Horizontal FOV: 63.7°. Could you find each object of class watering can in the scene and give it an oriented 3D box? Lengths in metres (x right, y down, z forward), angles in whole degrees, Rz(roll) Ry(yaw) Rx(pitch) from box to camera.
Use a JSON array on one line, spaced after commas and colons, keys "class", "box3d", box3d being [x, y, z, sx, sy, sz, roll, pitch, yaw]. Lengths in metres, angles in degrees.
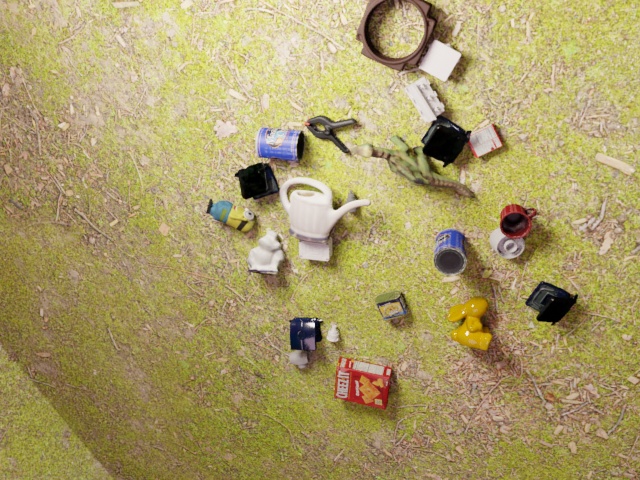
[{"class": "watering can", "box3d": [0.005, -0.087, 1.738, 0.349, 0.105, 0.220, 18, 118, 28]}]

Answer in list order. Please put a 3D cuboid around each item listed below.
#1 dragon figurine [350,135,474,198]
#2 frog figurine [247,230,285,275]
[{"class": "dragon figurine", "box3d": [0.287, -0.201, 1.552, 0.411, 0.246, 0.120, 26, 115, 5]}, {"class": "frog figurine", "box3d": [-0.195, 0.046, 1.893, 0.137, 0.122, 0.161, 2, 79, 24]}]
